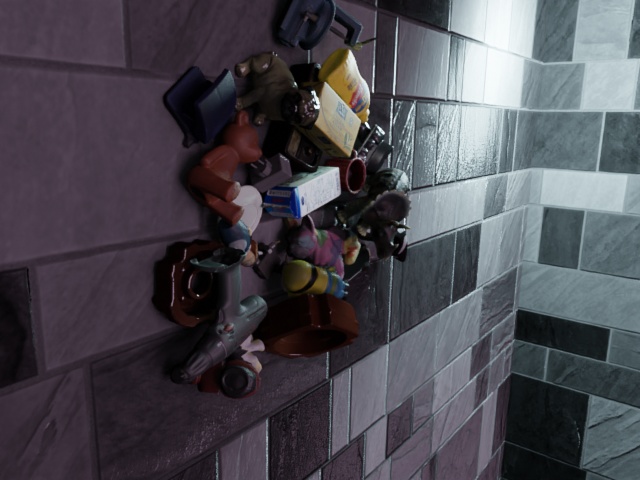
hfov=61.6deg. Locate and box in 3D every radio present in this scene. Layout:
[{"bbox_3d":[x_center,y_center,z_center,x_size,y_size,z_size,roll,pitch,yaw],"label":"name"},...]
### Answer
[{"bbox_3d":[-0.037,-0.273,1.232,0.131,0.073,0.229,31,73,-52],"label":"radio"}]

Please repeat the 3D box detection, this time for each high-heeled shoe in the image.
[{"bbox_3d":[0.188,0.012,1.587,0.248,0.086,0.145,55,42,-28],"label":"high-heeled shoe"}]

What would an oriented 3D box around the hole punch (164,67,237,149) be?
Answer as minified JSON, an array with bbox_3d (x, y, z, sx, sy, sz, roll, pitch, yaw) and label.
[{"bbox_3d":[-0.207,-0.250,1.001,0.142,0.092,0.115,-62,144,-29],"label":"hole punch"}]

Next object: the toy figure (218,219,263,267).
[{"bbox_3d":[-0.166,0.012,1.117,0.154,0.064,0.058,68,31,-48],"label":"toy figure"}]

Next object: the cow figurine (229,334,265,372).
[{"bbox_3d":[-0.177,0.234,1.172,0.098,0.068,0.167,-26,115,-41],"label":"cow figurine"}]

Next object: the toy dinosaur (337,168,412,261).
[{"bbox_3d":[0.174,-0.119,1.410,0.131,0.192,0.405,49,39,-20],"label":"toy dinosaur"}]

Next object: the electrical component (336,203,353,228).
[{"bbox_3d":[0.066,-0.067,1.452,0.063,0.021,0.094,69,27,-23],"label":"electrical component"}]

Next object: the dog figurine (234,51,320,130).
[{"bbox_3d":[-0.067,-0.310,1.086,0.121,0.191,0.172,6,92,-54],"label":"dog figurine"}]

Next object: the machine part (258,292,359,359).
[{"bbox_3d":[-0.028,0.201,1.252,0.201,0.201,0.087,32,41,-52],"label":"machine part"}]

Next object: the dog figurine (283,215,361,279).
[{"bbox_3d":[-0.003,-0.004,1.321,0.191,0.109,0.219,-56,135,-27],"label":"dog figurine"}]

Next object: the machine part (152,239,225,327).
[{"bbox_3d":[-0.246,0.082,1.055,0.179,0.056,0.179,-18,112,-52],"label":"machine part"}]

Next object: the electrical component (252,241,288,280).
[{"bbox_3d":[-0.115,0.046,1.230,0.078,0.045,0.102,-54,136,-33],"label":"electrical component"}]

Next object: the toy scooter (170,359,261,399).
[{"bbox_3d":[-0.199,0.275,1.089,0.135,0.184,0.075,53,43,-75],"label":"toy scooter"}]

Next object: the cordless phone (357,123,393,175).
[{"bbox_3d":[0.101,-0.270,1.432,0.184,0.089,0.146,51,60,-33],"label":"cordless phone"}]

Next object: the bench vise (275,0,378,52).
[{"bbox_3d":[0.012,-0.506,1.187,0.240,0.129,0.223,21,89,-36],"label":"bench vise"}]

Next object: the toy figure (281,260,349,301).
[{"bbox_3d":[-0.008,0.095,1.247,0.180,0.089,0.082,20,43,-31],"label":"toy figure"}]

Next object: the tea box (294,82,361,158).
[{"bbox_3d":[0.014,-0.262,1.186,0.169,0.068,0.098,30,75,-52],"label":"tea box"}]

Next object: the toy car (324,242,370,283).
[{"bbox_3d":[0.078,0.070,1.489,0.202,0.056,0.073,-34,118,-46],"label":"toy car"}]

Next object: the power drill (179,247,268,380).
[{"bbox_3d":[-0.191,0.129,1.026,0.232,0.086,0.207,-31,118,-50],"label":"power drill"}]

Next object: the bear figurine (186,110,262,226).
[{"bbox_3d":[-0.166,-0.147,1.054,0.196,0.132,0.120,-51,164,-28],"label":"bear figurine"}]
